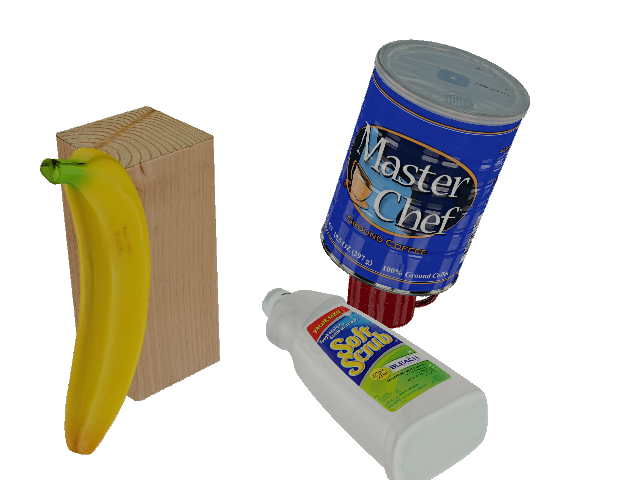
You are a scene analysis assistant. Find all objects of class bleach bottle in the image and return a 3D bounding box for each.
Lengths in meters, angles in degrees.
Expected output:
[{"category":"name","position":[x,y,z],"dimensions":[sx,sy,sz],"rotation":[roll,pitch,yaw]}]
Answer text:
[{"category":"bleach bottle","position":[0.023,0.107,0.911],"dimensions":[0.102,0.068,0.251],"rotation":[-24,35,-28]}]

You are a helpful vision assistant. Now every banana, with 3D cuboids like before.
[{"category":"banana","position":[-0.118,0.025,0.561],"dimensions":[0.037,0.198,0.069],"rotation":[25,41,26]}]

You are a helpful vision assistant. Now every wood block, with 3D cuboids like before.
[{"category":"wood block","position":[-0.144,0.011,0.858],"dimensions":[0.090,0.206,0.090],"rotation":[-24,37,-38]}]

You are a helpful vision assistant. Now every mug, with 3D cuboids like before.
[{"category":"mug","position":[0.087,0.053,1.274],"dimensions":[0.117,0.081,0.093],"rotation":[1,23,-9]}]

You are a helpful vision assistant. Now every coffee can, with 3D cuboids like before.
[{"category":"coffee can","position":[0.067,-0.048,0.715],"dimensions":[0.102,0.140,0.103],"rotation":[13,32,-8]}]
